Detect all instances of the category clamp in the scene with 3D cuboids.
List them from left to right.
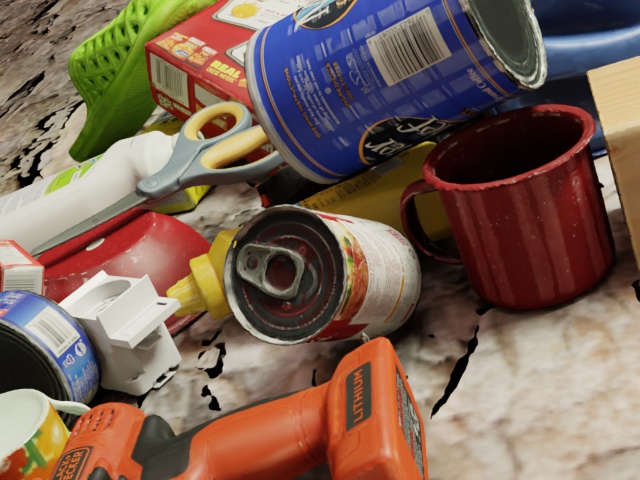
[{"bbox_3d":[0.024,-0.057,0.737,0.172,0.039,0.120,-25,-12,19],"label":"clamp"}]

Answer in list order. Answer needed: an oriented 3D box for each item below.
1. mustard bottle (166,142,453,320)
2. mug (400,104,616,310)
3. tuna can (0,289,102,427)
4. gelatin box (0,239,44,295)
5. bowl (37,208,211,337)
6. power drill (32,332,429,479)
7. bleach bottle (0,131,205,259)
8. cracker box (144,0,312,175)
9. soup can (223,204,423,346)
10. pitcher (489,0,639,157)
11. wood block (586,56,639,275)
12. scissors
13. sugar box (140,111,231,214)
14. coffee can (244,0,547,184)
[{"bbox_3d":[-0.004,0.001,0.662,0.191,0.058,0.096,-23,15,-3],"label":"mustard bottle"},{"bbox_3d":[0.100,-0.014,0.581,0.117,0.081,0.093,-10,27,25],"label":"mug"},{"bbox_3d":[-0.171,0.072,0.624,0.086,0.086,0.033,-5,28,33],"label":"tuna can"},{"bbox_3d":[-0.206,0.050,0.696,0.030,0.089,0.073,0,14,-30],"label":"gelatin box"},{"bbox_3d":[-0.145,0.024,0.739,0.162,0.055,0.162,-18,25,9],"label":"bowl"},{"bbox_3d":[-0.048,0.117,0.463,0.188,0.057,0.184,-17,25,11],"label":"power drill"},{"bbox_3d":[-0.200,-0.017,0.820,0.251,0.068,0.102,-25,24,10],"label":"bleach bottle"},{"bbox_3d":[-0.015,-0.155,0.912,0.164,0.072,0.213,32,52,28],"label":"cracker box"},{"bbox_3d":[0.005,0.019,0.554,0.069,0.068,0.102,-9,-7,26],"label":"soup can"},{"bbox_3d":[0.142,-0.156,0.773,0.145,0.149,0.243,-25,21,1],"label":"pitcher"},{"bbox_3d":[0.252,-0.062,0.544,0.206,0.090,0.090,-15,26,15],"label":"wood block"},{"bbox_3d":[-0.116,-0.049,0.756,0.201,0.016,0.096,-20,42,-10],"label":"scissors"},{"bbox_3d":[-0.119,-0.082,0.944,0.093,0.048,0.176,-7,30,25],"label":"sugar box"},{"bbox_3d":[0.042,-0.104,0.608,0.141,0.102,0.102,-23,20,31],"label":"coffee can"}]
